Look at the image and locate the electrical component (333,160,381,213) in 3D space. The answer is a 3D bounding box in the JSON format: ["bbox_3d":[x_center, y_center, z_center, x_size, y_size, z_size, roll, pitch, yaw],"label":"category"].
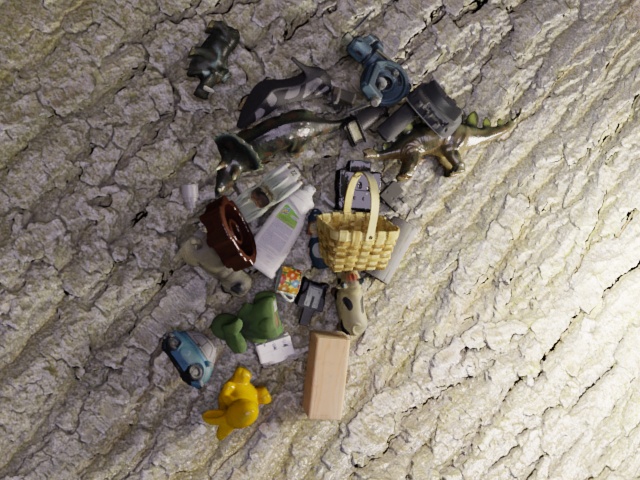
[{"bbox_3d":[0.096,-0.139,1.393,0.115,0.058,0.134,2,94,-13],"label":"electrical component"}]

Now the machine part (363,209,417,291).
[{"bbox_3d":[0.184,0.027,1.410,0.079,0.079,0.243,28,88,-12],"label":"machine part"}]

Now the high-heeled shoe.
[{"bbox_3d":[-0.087,-0.346,1.353,0.248,0.086,0.145,-44,132,12],"label":"high-heeled shoe"}]

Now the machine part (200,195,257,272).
[{"bbox_3d":[-0.209,-0.013,1.245,0.056,0.179,0.179,-24,98,11],"label":"machine part"}]

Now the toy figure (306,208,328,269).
[{"bbox_3d":[-0.001,-0.004,1.382,0.064,0.058,0.154,-10,95,-22],"label":"toy figure"}]

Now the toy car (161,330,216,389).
[{"bbox_3d":[-0.313,0.279,1.323,0.103,0.109,0.161,-33,87,-31],"label":"toy car"}]

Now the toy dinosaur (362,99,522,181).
[{"bbox_3d":[0.329,-0.264,1.410,0.471,0.105,0.198,-7,91,-15],"label":"toy dinosaur"}]

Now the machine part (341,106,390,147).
[{"bbox_3d":[0.120,-0.306,1.387,0.139,0.039,0.084,-42,125,-11],"label":"machine part"}]

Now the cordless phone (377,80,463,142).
[{"bbox_3d":[0.245,-0.289,1.329,0.184,0.089,0.146,-41,88,3],"label":"cordless phone"}]

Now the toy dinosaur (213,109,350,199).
[{"bbox_3d":[-0.095,-0.246,1.280,0.405,0.192,0.131,-27,101,-7],"label":"toy dinosaur"}]

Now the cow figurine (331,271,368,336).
[{"bbox_3d":[0.076,0.150,1.371,0.085,0.127,0.194,-10,98,-14],"label":"cow figurine"}]

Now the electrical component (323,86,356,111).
[{"bbox_3d":[0.050,-0.352,1.352,0.078,0.102,0.045,21,93,-2],"label":"electrical component"}]

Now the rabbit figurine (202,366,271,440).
[{"bbox_3d":[-0.204,0.404,1.309,0.162,0.173,0.121,-33,103,-12],"label":"rabbit figurine"}]

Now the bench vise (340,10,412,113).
[{"bbox_3d":[0.132,-0.403,1.302,0.129,0.241,0.223,-25,120,32],"label":"bench vise"}]

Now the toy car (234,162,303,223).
[{"bbox_3d":[-0.133,-0.113,1.323,0.202,0.056,0.073,-34,93,17],"label":"toy car"}]

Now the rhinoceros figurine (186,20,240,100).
[{"bbox_3d":[-0.262,-0.434,1.300,0.112,0.073,0.190,27,86,-22],"label":"rhinoceros figurine"}]

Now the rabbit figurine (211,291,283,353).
[{"bbox_3d":[-0.188,0.216,1.324,0.170,0.159,0.121,-11,106,5],"label":"rabbit figurine"}]

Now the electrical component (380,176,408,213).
[{"bbox_3d":[0.187,-0.122,1.429,0.063,0.021,0.094,-45,101,-5],"label":"electrical component"}]

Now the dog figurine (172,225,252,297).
[{"bbox_3d":[-0.238,0.060,1.285,0.190,0.172,0.121,43,94,-4],"label":"dog figurine"}]

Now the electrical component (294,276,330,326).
[{"bbox_3d":[-0.025,0.161,1.391,0.075,0.048,0.119,14,91,-12],"label":"electrical component"}]
